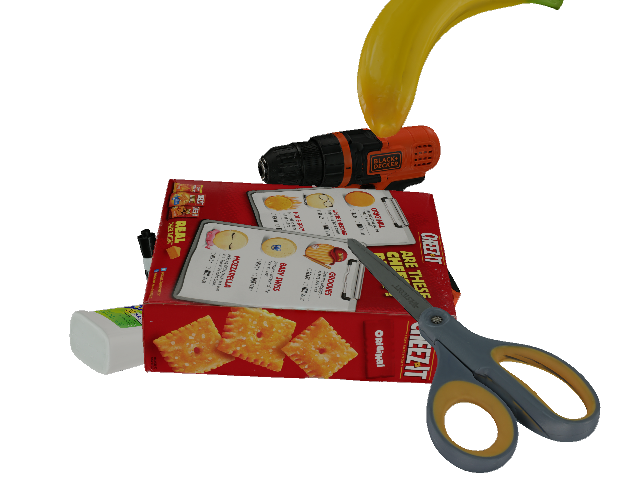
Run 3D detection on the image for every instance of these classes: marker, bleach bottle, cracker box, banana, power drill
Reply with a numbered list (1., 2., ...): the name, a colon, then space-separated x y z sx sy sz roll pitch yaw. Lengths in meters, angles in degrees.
1. marker: -0.174 0.046 1.130 0.020 0.121 0.020 -8 18 2
2. bleach bottle: -0.205 0.116 1.448 0.250 0.068 0.103 -11 25 -41
3. cracker box: -0.017 0.028 0.798 0.213 0.072 0.164 3 34 -3
4. banana: 0.071 -0.128 0.631 0.070 0.037 0.197 33 52 23
5. power drill: 0.028 -0.017 1.041 0.184 0.188 0.057 -9 27 -20

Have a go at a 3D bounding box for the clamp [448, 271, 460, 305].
1. clamp: 0.069 0.019 1.246 0.164 0.036 0.210 -21 51 -38

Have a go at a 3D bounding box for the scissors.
1. scissors: 0.057 0.061 0.590 0.096 0.016 0.202 -35 46 -31
